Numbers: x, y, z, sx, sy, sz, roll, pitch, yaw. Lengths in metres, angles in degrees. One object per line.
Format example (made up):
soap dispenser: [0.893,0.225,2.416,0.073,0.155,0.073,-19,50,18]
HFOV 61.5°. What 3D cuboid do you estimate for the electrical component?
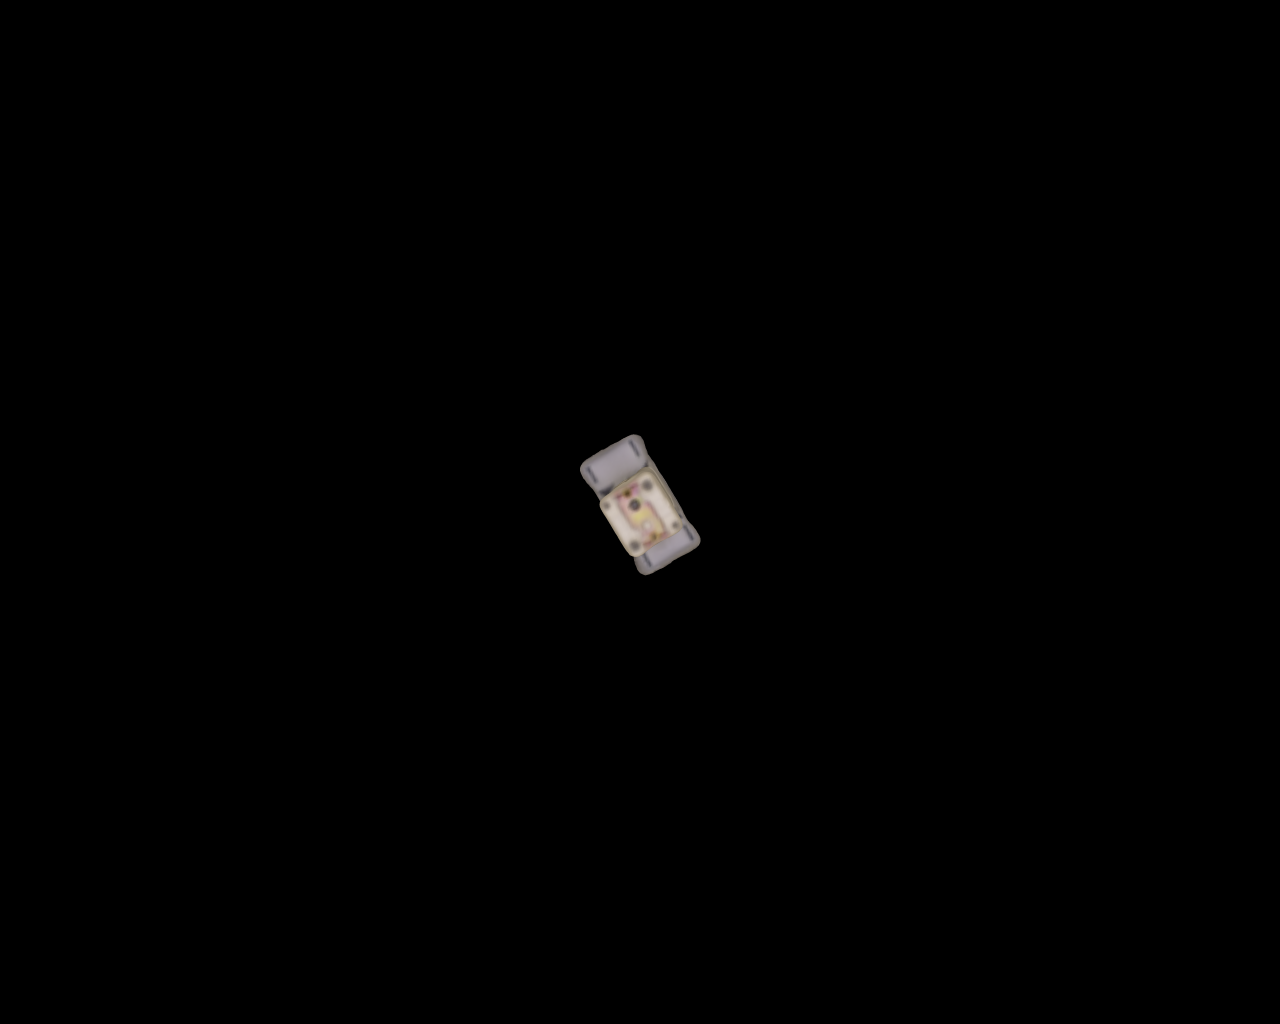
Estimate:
electrical component: [0.001,-0.003,0.650,0.042,0.081,0.064,-31,8,5]
